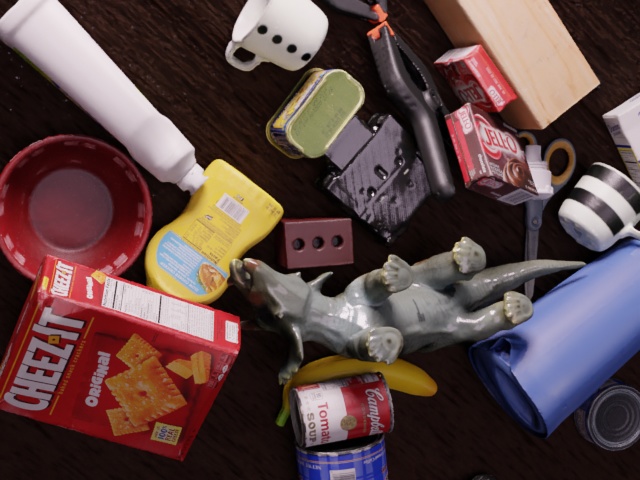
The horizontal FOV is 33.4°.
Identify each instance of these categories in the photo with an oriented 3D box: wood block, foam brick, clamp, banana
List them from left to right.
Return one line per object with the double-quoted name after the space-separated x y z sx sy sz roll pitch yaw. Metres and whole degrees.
-0.008 0.001 1.182 0.078 0.051 0.053 -5 97 -14 "foam brick"
0.021 -0.314 1.159 0.171 0.039 0.120 41 91 -20 "clamp"
0.040 0.162 1.225 0.197 0.037 0.070 -8 117 -12 "banana"
0.112 -0.139 1.164 0.036 0.164 0.210 -30 98 28 "clamp"
0.206 -0.232 1.190 0.090 0.091 0.206 -39 105 -8 "wood block"

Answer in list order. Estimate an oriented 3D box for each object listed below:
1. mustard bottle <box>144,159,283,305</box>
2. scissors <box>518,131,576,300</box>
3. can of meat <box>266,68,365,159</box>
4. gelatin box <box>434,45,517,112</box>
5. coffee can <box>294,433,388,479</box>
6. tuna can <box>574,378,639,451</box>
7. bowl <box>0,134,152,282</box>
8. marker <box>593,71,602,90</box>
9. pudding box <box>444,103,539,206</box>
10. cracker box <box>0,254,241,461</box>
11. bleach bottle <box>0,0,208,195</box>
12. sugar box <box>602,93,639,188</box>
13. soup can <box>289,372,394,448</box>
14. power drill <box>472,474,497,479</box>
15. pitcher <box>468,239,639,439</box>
-0.131 0.014 1.146 0.096 0.058 0.191 38 86 -6 "mustard bottle"
0.270 -0.034 1.270 0.096 0.016 0.202 -15 101 -13 "scissors"
-0.005 -0.136 1.149 0.057 0.084 0.102 38 86 -16 "can of meat"
0.171 -0.177 1.188 0.030 0.089 0.073 -39 105 -8 "gelatin box"
0.028 0.288 1.200 0.102 0.103 0.140 -8 99 -14 "coffee can"
0.359 0.215 1.315 0.086 0.034 0.086 -2 97 -15 "tuna can"
-0.258 -0.030 1.109 0.162 0.055 0.162 -2 97 -15 "bowl"
0.289 -0.220 1.251 0.121 0.020 0.020 43 85 -16 "marker"
0.189 -0.091 1.171 0.113 0.039 0.090 17 54 -53 "pudding box"
-0.209 0.127 1.101 0.213 0.072 0.164 20 119 -17 "cracker box"
-0.211 -0.142 1.080 0.068 0.103 0.250 -46 102 -3 "bleach bottle"
0.421 -0.095 1.289 0.093 0.048 0.176 -30 100 -9 "sugar box"
0.023 0.186 1.170 0.102 0.068 0.068 -8 99 -12 "soup can"
0.174 0.395 1.264 0.184 0.057 0.187 -35 108 -28 "power drill"
0.306 0.115 1.250 0.242 0.149 0.145 -36 89 -12 "pitcher"
